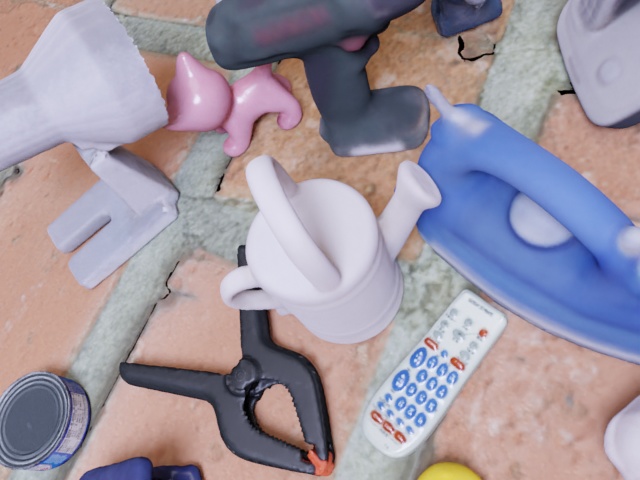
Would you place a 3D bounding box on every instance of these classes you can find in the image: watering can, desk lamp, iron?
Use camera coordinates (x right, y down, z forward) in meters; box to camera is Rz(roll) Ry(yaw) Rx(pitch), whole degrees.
[{"bbox_3d":[0.003,0.000,0.426,0.173,0.194,0.100,-45,61,-6],"label":"watering can"},{"bbox_3d":[-0.216,-0.082,0.525,0.203,0.214,0.117,-43,60,-4],"label":"desk lamp"},{"bbox_3d":[0.167,-0.013,0.408,0.119,0.142,0.257,-45,61,-5],"label":"iron"}]

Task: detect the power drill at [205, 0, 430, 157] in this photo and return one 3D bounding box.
[{"bbox_3d":[0.033,-0.159,0.482,0.229,0.209,0.075,-4,65,16],"label":"power drill"}]

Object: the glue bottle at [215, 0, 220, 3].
[{"bbox_3d":[-0.097,-0.276,0.599,0.037,0.173,0.078,-11,63,14],"label":"glue bottle"}]

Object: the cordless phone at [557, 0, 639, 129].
[{"bbox_3d":[0.246,-0.190,0.440,0.094,0.185,0.147,-14,62,12],"label":"cordless phone"}]

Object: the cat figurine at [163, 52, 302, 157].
[{"bbox_3d":[-0.095,-0.144,0.569,0.128,0.118,0.067,-30,60,3],"label":"cat figurine"}]

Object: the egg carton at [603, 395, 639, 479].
[{"bbox_3d":[0.264,0.120,0.356,0.150,0.069,0.107,-40,60,-3],"label":"egg carton"}]

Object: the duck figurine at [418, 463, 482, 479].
[{"bbox_3d":[0.083,0.198,0.369,0.077,0.086,0.104,-4,65,17],"label":"duck figurine"}]

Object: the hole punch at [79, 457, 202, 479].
[{"bbox_3d":[-0.150,0.226,0.430,0.101,0.091,0.108,-14,63,12],"label":"hole punch"}]

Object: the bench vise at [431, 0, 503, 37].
[{"bbox_3d":[0.118,-0.317,0.521,0.121,0.220,0.207,-35,60,0],"label":"bench vise"}]
